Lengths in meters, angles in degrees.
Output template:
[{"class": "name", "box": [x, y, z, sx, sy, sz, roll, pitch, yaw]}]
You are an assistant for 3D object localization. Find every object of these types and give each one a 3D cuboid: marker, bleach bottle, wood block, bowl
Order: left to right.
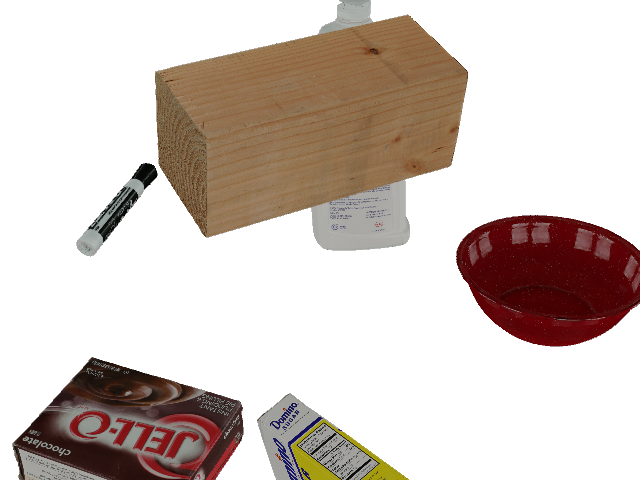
[{"class": "marker", "box": [-0.181, -0.031, 0.962, 0.020, 0.020, 0.121, 0, 39, 28]}, {"class": "wood block", "box": [-0.007, -0.088, 0.779, 0.205, 0.090, 0.091, -17, 47, -22]}, {"class": "bleach bottle", "box": [0.039, -0.113, 1.034, 0.102, 0.251, 0.068, -5, 31, -8]}, {"class": "bowl", "box": [0.193, 0.041, 0.900, 0.162, 0.055, 0.162, 1, 32, -1]}]

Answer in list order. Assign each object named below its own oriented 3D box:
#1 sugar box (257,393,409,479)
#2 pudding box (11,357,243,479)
[{"class": "sugar box", "box": [0.026, 0.204, 0.857, 0.048, 0.093, 0.176, -38, 44, -28]}, {"class": "pudding box", "box": [-0.116, 0.125, 0.658, 0.114, 0.039, 0.090, 12, 33, 18]}]
